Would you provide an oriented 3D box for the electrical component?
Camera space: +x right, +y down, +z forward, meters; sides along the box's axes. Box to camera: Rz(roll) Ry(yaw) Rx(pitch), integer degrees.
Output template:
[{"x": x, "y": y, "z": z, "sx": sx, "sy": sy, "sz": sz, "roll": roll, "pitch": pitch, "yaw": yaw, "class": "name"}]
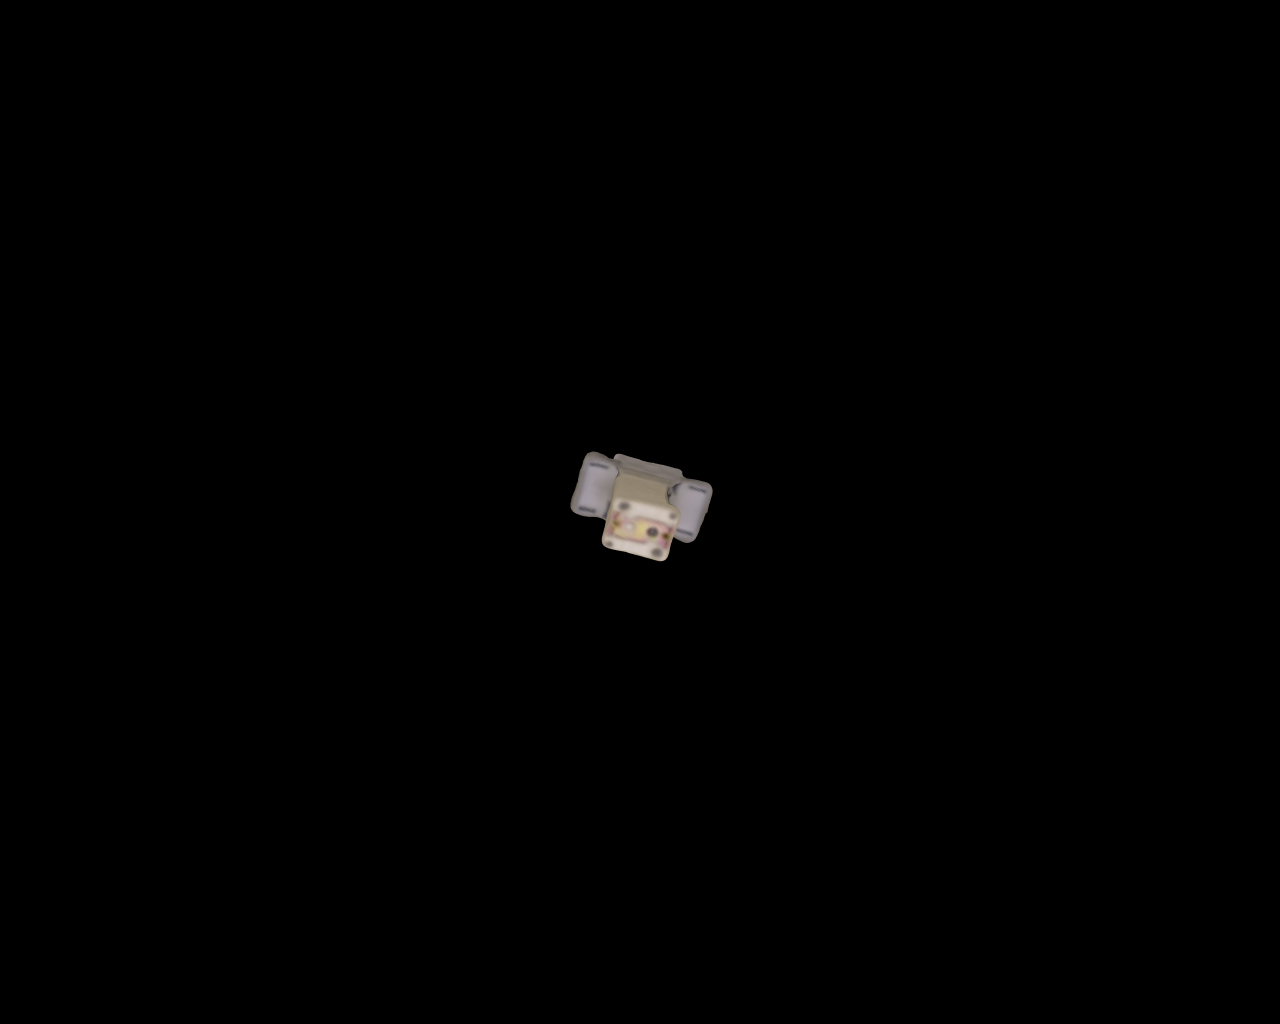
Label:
[{"x": 0.001, "y": -0.003, "z": 0.650, "sx": 0.081, "sy": 0.042, "sz": 0.064, "roll": 14, "pitch": 26, "yaw": -7, "class": "electrical component"}]
